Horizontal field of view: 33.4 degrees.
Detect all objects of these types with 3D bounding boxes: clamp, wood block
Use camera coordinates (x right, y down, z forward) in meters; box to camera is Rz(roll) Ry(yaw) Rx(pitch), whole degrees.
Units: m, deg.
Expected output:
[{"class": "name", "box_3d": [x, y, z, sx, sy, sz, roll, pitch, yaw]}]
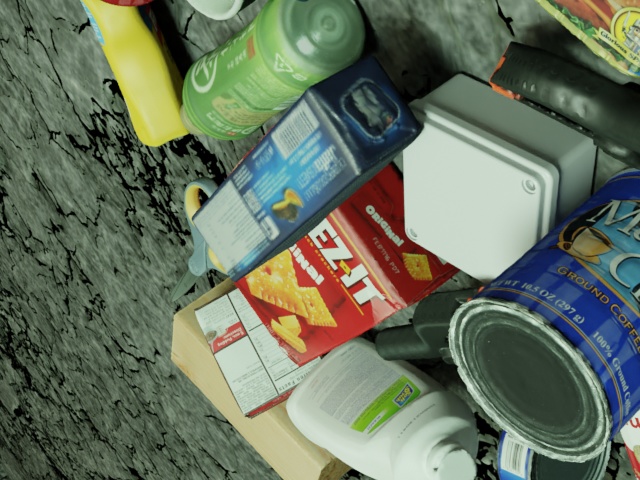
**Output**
[{"class": "clamp", "box_3d": [0.090, 0.067, 0.731, 0.120, 0.039, 0.171, 8, 157, 12]}, {"class": "clamp", "box_3d": [0.153, -0.057, 0.519, 0.164, 0.036, 0.210, 20, -167, -48]}, {"class": "wood block", "box_3d": [-0.044, 0.141, 1.038, 0.206, 0.090, 0.091, 43, 150, 20]}]

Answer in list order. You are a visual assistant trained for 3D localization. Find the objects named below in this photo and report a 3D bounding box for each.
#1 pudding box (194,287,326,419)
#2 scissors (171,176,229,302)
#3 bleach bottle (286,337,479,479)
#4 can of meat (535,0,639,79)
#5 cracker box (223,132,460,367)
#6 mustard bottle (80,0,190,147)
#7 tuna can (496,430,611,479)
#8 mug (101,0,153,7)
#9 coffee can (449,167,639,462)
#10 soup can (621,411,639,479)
[{"class": "pudding box", "box_3d": [-0.052, 0.093, 0.969, 0.113, 0.090, 0.039, 62, -178, 14]}, {"class": "scissors", "box_3d": [-0.108, 0.002, 0.911, 0.202, 0.016, 0.096, -15, 102, 59]}, {"class": "bleach bottle", "box_3d": [0.051, 0.143, 0.814, 0.068, 0.102, 0.251, 44, 174, -15]}, {"class": "can of meat", "box_3d": [0.146, -0.136, 0.495, 0.102, 0.057, 0.084, 46, 153, 15]}, {"class": "cracker box", "box_3d": [-0.006, 0.001, 0.849, 0.164, 0.072, 0.214, 54, 151, 1]}, {"class": "mustard bottle", "box_3d": [-0.161, -0.178, 0.889, 0.096, 0.058, 0.191, -110, -2, -68]}, {"class": "tuna can", "box_3d": [0.162, 0.146, 0.741, 0.034, 0.086, 0.086, 15, 133, 51]}, {"class": "mug", "box_3d": [-0.151, -0.238, 0.795, 0.117, 0.093, 0.082, 55, 157, 11]}, {"class": "coffee can", "box_3d": [0.154, 0.037, 0.580, 0.103, 0.140, 0.103, 37, 147, 29]}, {"class": "soup can", "box_3d": [0.216, 0.112, 0.645, 0.069, 0.068, 0.102, 7, 126, 54]}]
